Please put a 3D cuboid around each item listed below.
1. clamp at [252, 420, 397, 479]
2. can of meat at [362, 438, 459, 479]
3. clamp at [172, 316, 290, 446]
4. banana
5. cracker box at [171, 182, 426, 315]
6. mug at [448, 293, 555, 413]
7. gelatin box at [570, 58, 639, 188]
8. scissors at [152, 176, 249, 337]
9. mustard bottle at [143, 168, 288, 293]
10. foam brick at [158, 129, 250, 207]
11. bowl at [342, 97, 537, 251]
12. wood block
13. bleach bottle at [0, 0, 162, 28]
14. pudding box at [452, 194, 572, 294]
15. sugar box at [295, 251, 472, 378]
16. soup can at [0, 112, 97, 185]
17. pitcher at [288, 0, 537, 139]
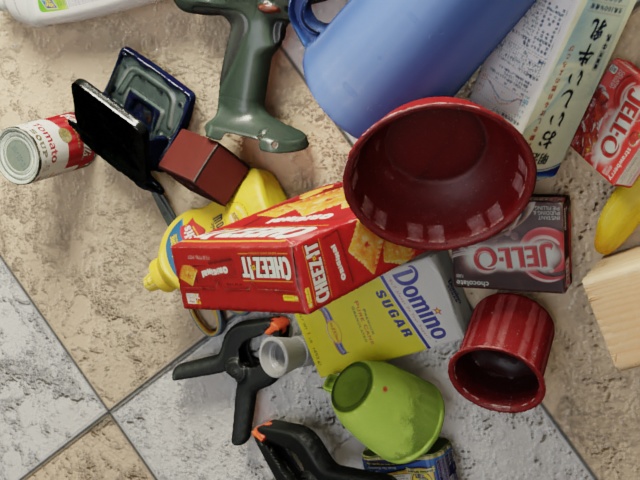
[{"bbox_3d":[0.000,0.277,1.174,0.210,0.036,0.165,31,126,38],"label":"clamp"},{"bbox_3d":[0.099,0.258,1.137,0.102,0.057,0.084,-8,100,30],"label":"can of meat"},{"bbox_3d":[-0.098,0.142,1.216,0.120,0.039,0.172,35,115,8],"label":"clamp"},{"bbox_3d":[0.316,-0.053,0.936,0.198,0.037,0.069,-28,89,31],"label":"banana"},{"bbox_3d":[-0.007,0.001,1.004,0.164,0.213,0.072,-2,106,43],"label":"cracker box"},{"bbox_3d":[0.175,0.113,1.028,0.093,0.081,0.117,21,138,7],"label":"mug"},{"bbox_3d":[0.265,-0.102,0.935,0.073,0.030,0.089,54,127,40],"label":"gelatin box"},{"bbox_3d":[-0.133,0.013,1.208,0.096,0.016,0.202,-10,100,28],"label":"scissors"},{"bbox_3d":[-0.118,0.007,1.157,0.192,0.058,0.096,-30,71,25],"label":"mustard bottle"},{"bbox_3d":[-0.123,-0.077,1.127,0.078,0.053,0.051,24,80,50],"label":"foam brick"},{"bbox_3d":[0.100,-0.066,0.909,0.162,0.055,0.162,2,134,1],"label":"bowl"},{"bbox_3d":[0.347,0.036,0.918,0.206,0.090,0.091,-20,95,31],"label":"wood block"},{"bbox_3d":[-0.262,-0.291,1.157,0.251,0.068,0.102,-3,103,31],"label":"bleach bottle"},{"bbox_3d":[0.183,0.002,1.023,0.114,0.039,0.090,3,107,28],"label":"pudding box"},{"bbox_3d":[0.064,0.077,1.106,0.177,0.048,0.093,-20,95,32],"label":"sugar box"},{"bbox_3d":[-0.312,-0.105,1.216,0.069,0.102,0.068,8,109,26],"label":"soup can"},{"bbox_3d":[0.091,-0.203,0.900,0.243,0.149,0.145,-46,51,42],"label":"pitcher"}]
